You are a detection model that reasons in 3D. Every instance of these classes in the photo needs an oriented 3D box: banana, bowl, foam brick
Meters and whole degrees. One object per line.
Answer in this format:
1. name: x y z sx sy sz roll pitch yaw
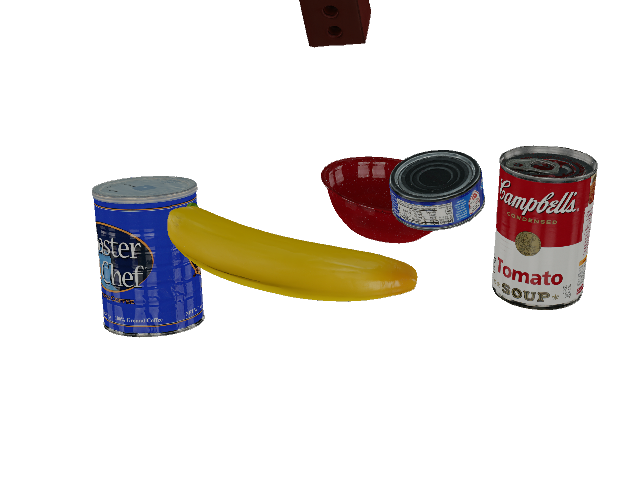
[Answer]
1. banana: -0.035 0.006 0.704 0.198 0.037 0.069 19 36 31
2. bowl: 0.077 -0.041 1.204 0.162 0.055 0.162 6 25 -3
3. foam brick: 0.012 -0.215 0.934 0.053 0.051 0.078 -2 -41 13

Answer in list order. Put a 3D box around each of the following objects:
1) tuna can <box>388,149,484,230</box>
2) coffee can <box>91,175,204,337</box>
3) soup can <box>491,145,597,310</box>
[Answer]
1. tuna can: 0.106 -0.047 0.973 0.086 0.034 0.086 -8 35 5
2. coffee can: -0.171 0.014 1.065 0.103 0.140 0.103 -2 14 0
3. soup can: 0.159 -0.010 0.769 0.068 0.102 0.068 0 24 0
